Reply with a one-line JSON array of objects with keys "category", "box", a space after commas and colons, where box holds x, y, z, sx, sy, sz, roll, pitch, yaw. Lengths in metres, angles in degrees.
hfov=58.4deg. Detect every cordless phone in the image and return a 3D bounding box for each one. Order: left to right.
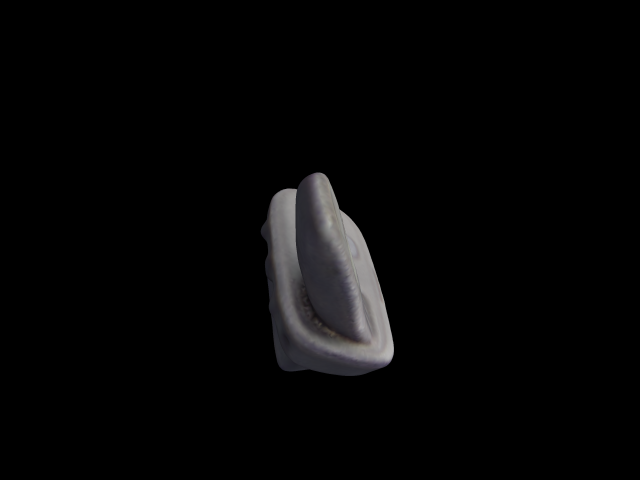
[{"category": "cordless phone", "box": [0.004, 0.001, 0.400, 0.094, 0.185, 0.147, -10, 53, -7]}]
